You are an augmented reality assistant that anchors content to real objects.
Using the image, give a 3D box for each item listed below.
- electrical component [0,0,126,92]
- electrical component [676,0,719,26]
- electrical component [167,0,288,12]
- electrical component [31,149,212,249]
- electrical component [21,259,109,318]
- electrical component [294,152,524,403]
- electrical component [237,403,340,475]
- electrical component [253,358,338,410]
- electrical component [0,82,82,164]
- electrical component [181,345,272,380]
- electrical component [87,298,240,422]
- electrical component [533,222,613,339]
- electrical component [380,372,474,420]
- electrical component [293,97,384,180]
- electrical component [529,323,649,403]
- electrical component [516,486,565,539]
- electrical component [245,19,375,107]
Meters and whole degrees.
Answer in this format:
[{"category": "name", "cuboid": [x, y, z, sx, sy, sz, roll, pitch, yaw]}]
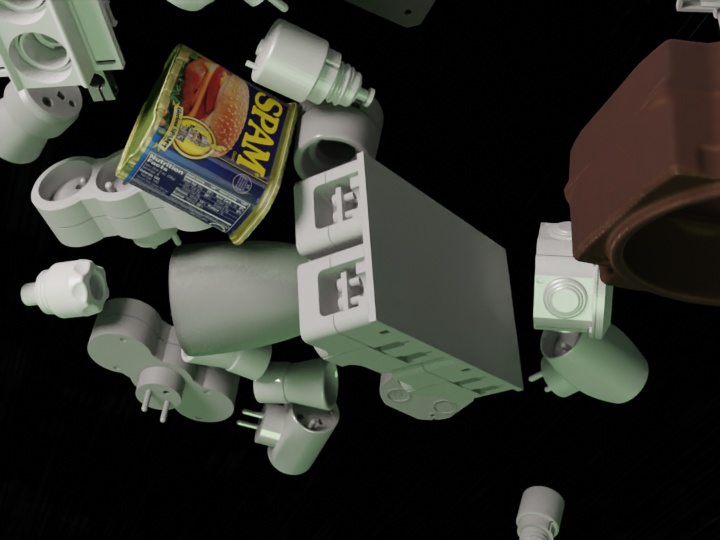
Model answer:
[{"category": "electrical component", "cuboid": [-0.182, -0.166, 0.590, 0.079, 0.063, 0.121, -2, 138, 10]}, {"category": "electrical component", "cuboid": [0.210, -0.171, 0.532, 0.079, 0.063, 0.121, 3, 139, 4]}, {"category": "electrical component", "cuboid": [-0.064, -0.170, 0.585, 0.079, 0.043, 0.077, 33, 132, -27]}, {"category": "electrical component", "cuboid": [-0.147, -0.041, 0.737, 0.138, 0.052, 0.073, -7, 137, 16]}, {"category": "electrical component", "cuboid": [-0.227, 0.016, 0.820, 0.062, 0.043, 0.043, -7, 137, 17]}, {"category": "electrical component", "cuboid": [0.032, 0.014, 0.694, 0.060, 0.105, 0.186, -18, 153, 29]}, {"category": "electrical component", "cuboid": [-0.067, 0.136, 0.935, 0.079, 0.044, 0.077, 16, 138, -11]}, {"category": "electrical component", "cuboid": [-0.055, 0.093, 0.888, 0.065, 0.044, 0.044, -1, 139, 15]}, {"category": "electrical component", "cuboid": [-0.209, -0.100, 0.684, 0.045, 0.045, 0.055, 35, 131, -28]}, {"category": "electrical component", "cuboid": [-0.104, 0.063, 0.860, 0.065, 0.044, 0.044, 24, 136, -26]}, {"category": "electrical component", "cuboid": [-0.160, 0.088, 0.870, 0.052, 0.073, 0.138, -29, 128, 34]}, {"category": "electrical component", "cuboid": [0.146, 0.005, 0.731, 0.051, 0.080, 0.080, 3, 139, 12]}, {"category": "electrical component", "cuboid": [0.054, 0.077, 0.845, 0.080, 0.051, 0.080, 4, 139, 3]}, {"category": "electrical component", "cuboid": [-0.014, -0.082, 0.677, 0.055, 0.047, 0.055, 4, 139, 3]}, {"category": "electrical component", "cuboid": [0.168, 0.074, 0.833, 0.077, 0.043, 0.079, 33, 133, -27]}, {"category": "electrical component", "cuboid": [0.165, 0.237, 0.999, 0.040, 0.078, 0.040, 12, 133, 13]}, {"category": "electrical component", "cuboid": [-0.028, -0.118, 0.642, 0.078, 0.040, 0.040, 22, 137, -17]}]
